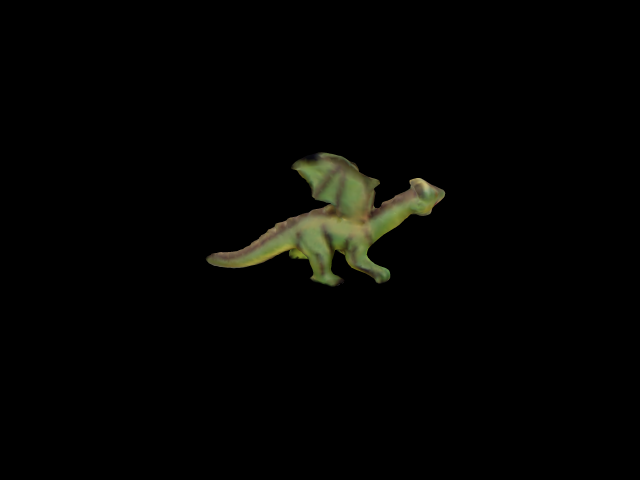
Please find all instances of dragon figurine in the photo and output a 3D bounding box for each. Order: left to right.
[{"bbox_3d":[0.003,-0.043,0.850,0.410,0.237,0.125,-2,37,-2],"label":"dragon figurine"}]
